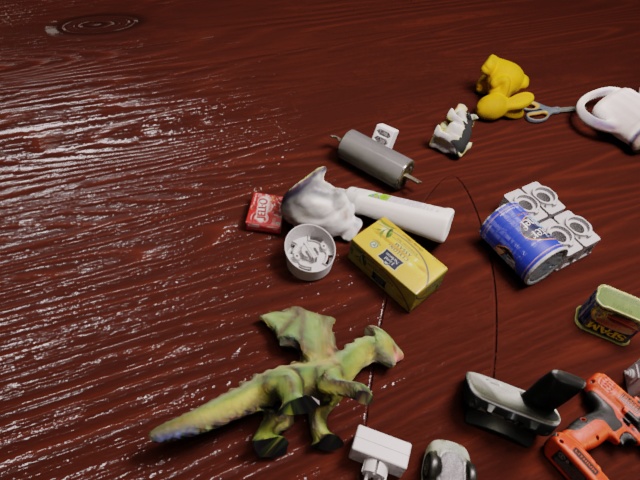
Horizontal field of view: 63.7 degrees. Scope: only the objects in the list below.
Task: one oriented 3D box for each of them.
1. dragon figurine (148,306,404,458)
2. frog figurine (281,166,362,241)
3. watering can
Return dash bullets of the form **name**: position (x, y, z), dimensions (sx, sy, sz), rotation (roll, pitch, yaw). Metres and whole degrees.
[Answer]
- **dragon figurine**: position (-0.053, 0.207, 0.843), dimensions (0.410, 0.119, 0.248), rotation (0, 33, -8)
- **frog figurine**: position (0.003, -0.053, 1.044), dimensions (0.159, 0.136, 0.124), rotation (53, 19, -2)
- **watering can**: position (0.852, -0.347, 1.383), dimensions (0.350, 0.101, 0.228), rotation (-20, 56, -21)
